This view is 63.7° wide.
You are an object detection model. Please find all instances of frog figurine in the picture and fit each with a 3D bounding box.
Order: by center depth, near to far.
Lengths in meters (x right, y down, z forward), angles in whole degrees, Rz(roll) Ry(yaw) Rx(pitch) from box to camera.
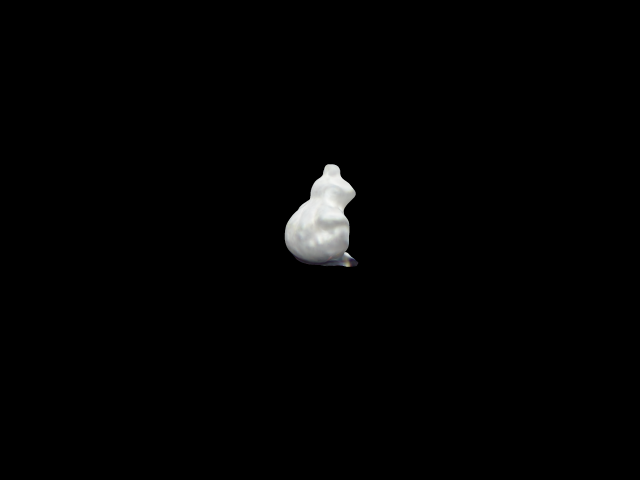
[{"bbox_3d":[0.003,-0.043,0.850,0.123,0.157,0.139,-4,17,-14],"label":"frog figurine"}]
